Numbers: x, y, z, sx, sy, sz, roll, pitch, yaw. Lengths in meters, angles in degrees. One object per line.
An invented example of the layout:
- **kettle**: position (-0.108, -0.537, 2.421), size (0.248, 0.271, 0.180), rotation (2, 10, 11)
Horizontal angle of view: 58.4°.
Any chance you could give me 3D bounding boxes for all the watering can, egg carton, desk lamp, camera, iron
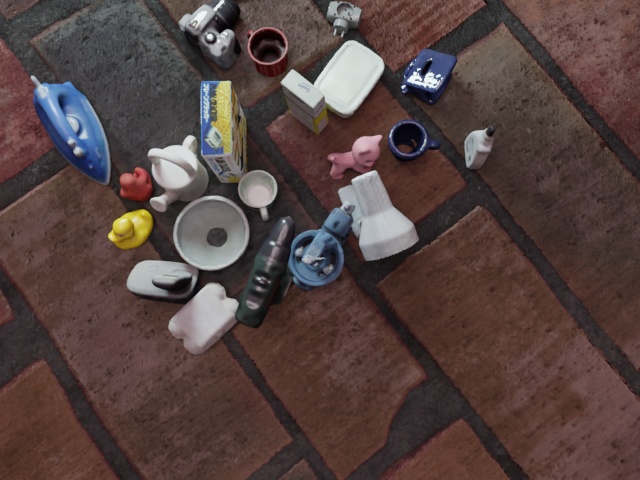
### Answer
- **watering can**: position (-0.311, -0.145, 1.240), size (0.101, 0.194, 0.173), rotation (-1, 81, 1)
- **egg carton**: position (-0.249, 0.172, 1.253), size (0.107, 0.069, 0.150), rotation (44, 84, 7)
- **desk lamp**: position (0.115, -0.052, 1.212), size (0.118, 0.213, 0.203), rotation (-22, 81, -3)
- **camera**: position (-0.240, -0.504, 1.343), size (0.143, 0.101, 0.137), rotation (39, 83, 6)
- **iron**: position (-0.560, -0.247, 1.285), size (0.118, 0.141, 0.258), rotation (-32, 82, -4)

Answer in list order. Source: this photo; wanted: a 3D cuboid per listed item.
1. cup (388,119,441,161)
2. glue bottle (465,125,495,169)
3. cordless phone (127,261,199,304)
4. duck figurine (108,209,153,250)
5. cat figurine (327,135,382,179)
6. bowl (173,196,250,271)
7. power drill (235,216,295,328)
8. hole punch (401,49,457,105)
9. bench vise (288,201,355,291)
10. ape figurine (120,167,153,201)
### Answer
- **cup**: position (0.209, -0.213, 1.297), size (0.117, 0.095, 0.092), rotation (10, 81, 2)
- **glue bottle**: position (0.355, -0.214, 1.256), size (0.037, 0.173, 0.078), rotation (-1, 81, 1)
- **cordless phone**: position (-0.342, 0.083, 1.210), size (0.147, 0.185, 0.094), rotation (3, 81, 1)
- **duck figurine**: position (-0.426, -0.029, 1.278), size (0.104, 0.086, 0.077), rotation (-43, 83, -6)
- **cat figurine**: position (0.081, -0.190, 1.283), size (0.128, 0.118, 0.067), rotation (-14, 81, -1)
- **bowl**: position (-0.235, -0.011, 1.279), size (0.167, 0.075, 0.167), rotation (0, 81, 1)
- **power drill**: position (-0.104, 0.072, 1.197), size (0.075, 0.208, 0.230), rotation (21, 82, 4)
- **hole punch**: position (0.250, -0.384, 1.325), size (0.101, 0.091, 0.109), rotation (30, 83, 5)
- **bench vise**: position (-0.001, 0.001, 1.202), size (0.121, 0.220, 0.207), rotation (14, 81, 3)
- **ape figurine**: position (-0.420, -0.126, 1.290), size (0.078, 0.092, 0.076), rotation (-39, 82, -5)
